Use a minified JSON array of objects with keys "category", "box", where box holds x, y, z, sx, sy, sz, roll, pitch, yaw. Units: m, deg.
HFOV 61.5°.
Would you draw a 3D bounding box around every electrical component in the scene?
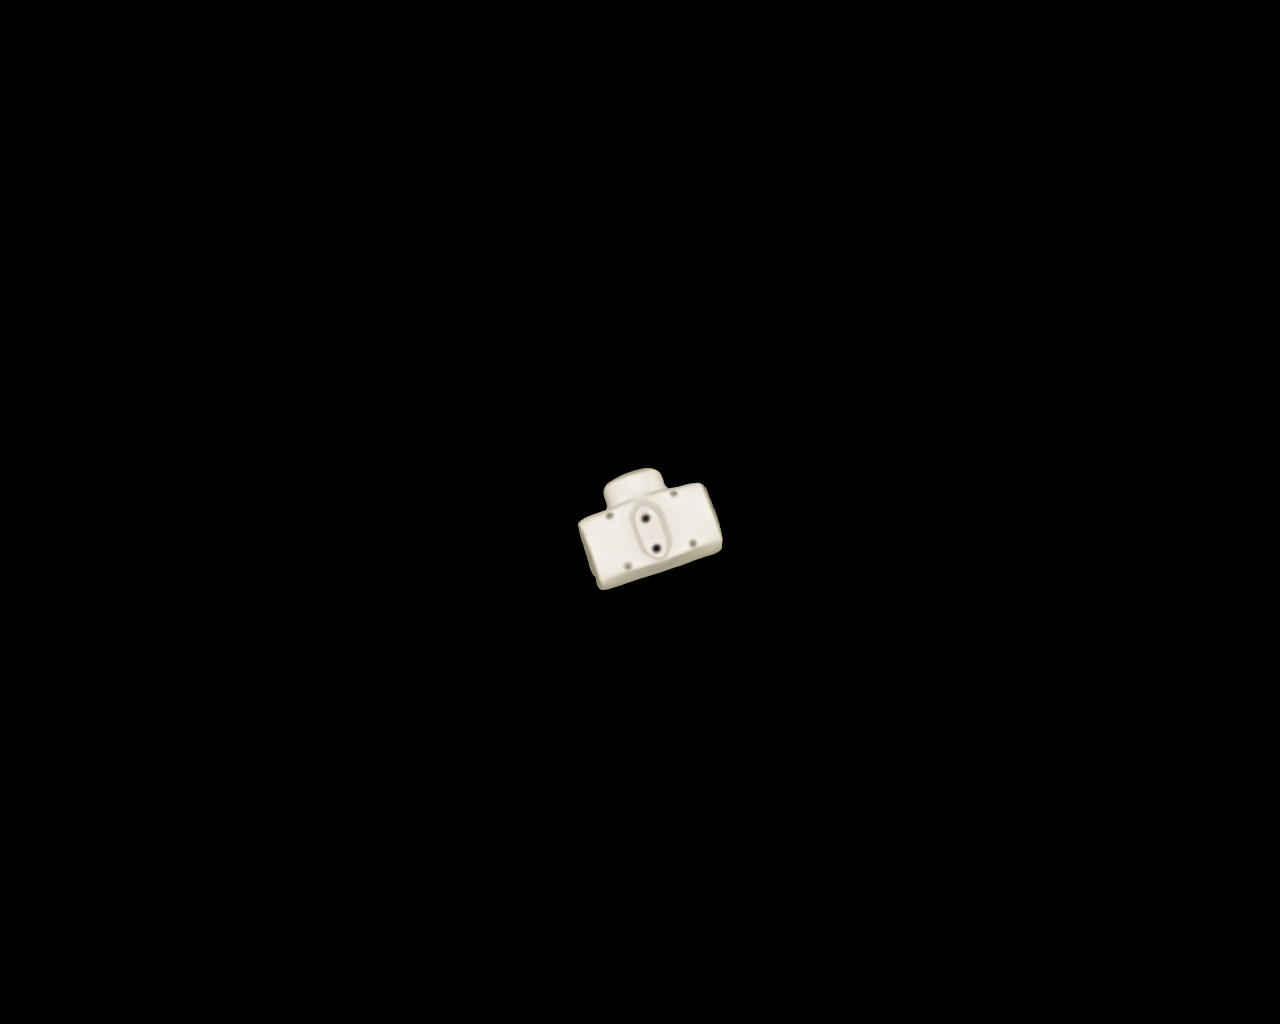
[{"category":"electrical component","box":[0.001,-0.003,0.650,0.077,0.079,0.043,-18,-11,-4]}]
